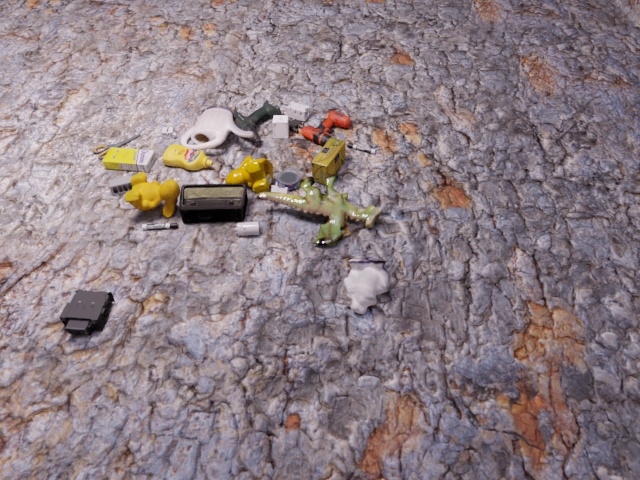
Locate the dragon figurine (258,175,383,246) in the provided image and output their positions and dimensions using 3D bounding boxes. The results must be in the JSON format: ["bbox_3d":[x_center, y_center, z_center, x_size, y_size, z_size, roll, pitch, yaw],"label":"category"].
[{"bbox_3d":[0.005,-0.088,1.742,0.411,0.119,0.248,-8,54,-6],"label":"dragon figurine"}]

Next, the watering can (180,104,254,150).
[{"bbox_3d":[-0.396,-0.447,2.057,0.347,0.102,0.230,-5,50,21],"label":"watering can"}]

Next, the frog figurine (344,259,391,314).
[{"bbox_3d":[0.139,0.140,1.534,0.137,0.122,0.161,5,81,-6],"label":"frog figurine"}]
